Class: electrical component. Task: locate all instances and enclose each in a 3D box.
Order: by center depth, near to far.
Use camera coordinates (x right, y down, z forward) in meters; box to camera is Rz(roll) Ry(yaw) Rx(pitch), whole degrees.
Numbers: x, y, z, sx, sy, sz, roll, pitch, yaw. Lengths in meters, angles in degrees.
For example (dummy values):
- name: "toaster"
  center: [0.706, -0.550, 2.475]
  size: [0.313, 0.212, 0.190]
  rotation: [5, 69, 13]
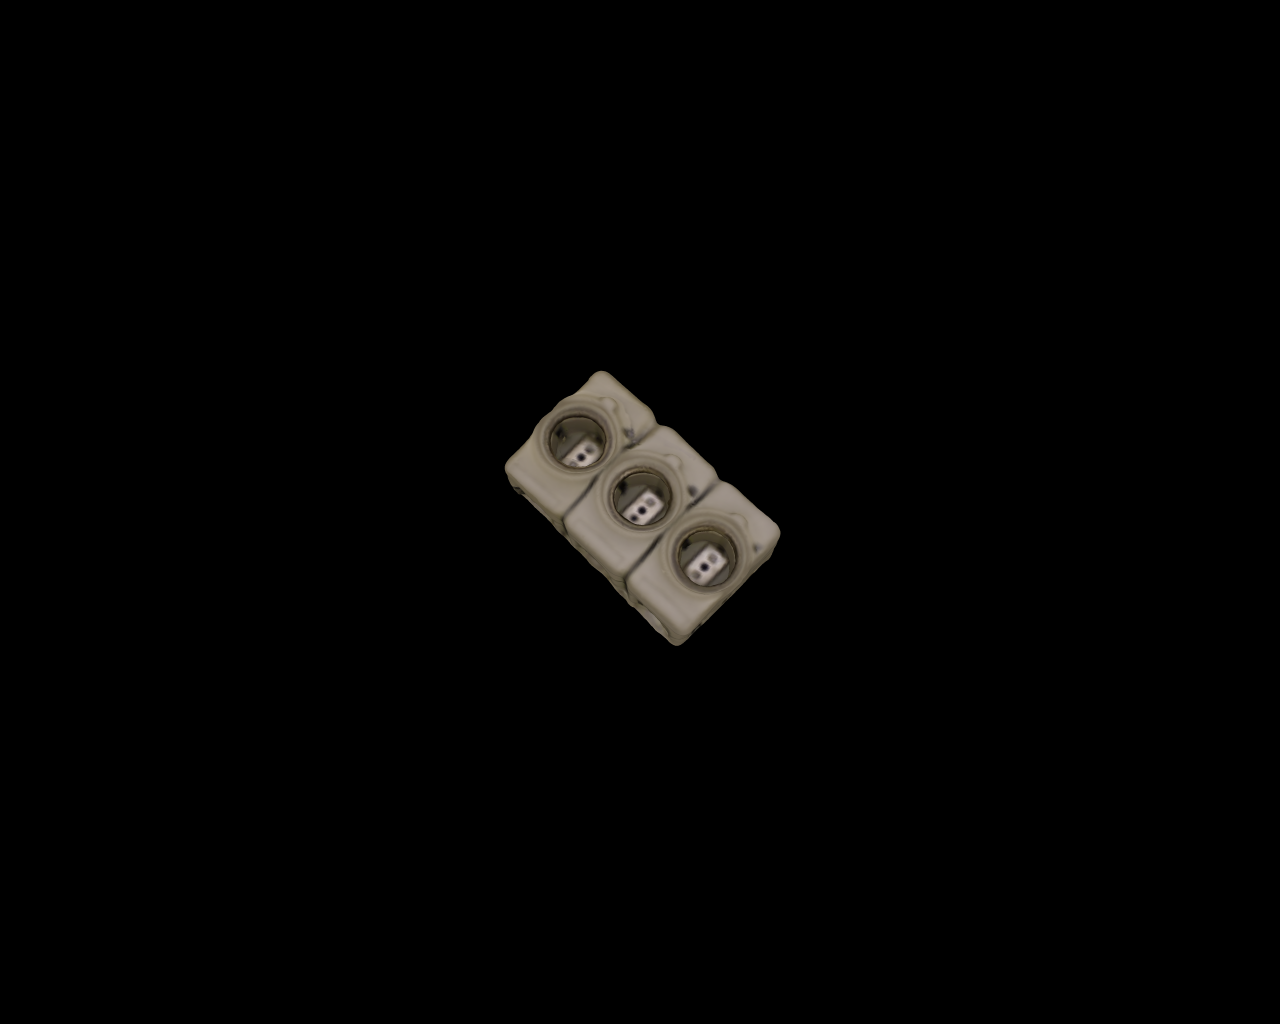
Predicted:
- name: "electrical component"
  center: [0.001, -0.003, 0.650]
  size: [0.150, 0.089, 0.061]
  rotation: [43, -12, 11]
